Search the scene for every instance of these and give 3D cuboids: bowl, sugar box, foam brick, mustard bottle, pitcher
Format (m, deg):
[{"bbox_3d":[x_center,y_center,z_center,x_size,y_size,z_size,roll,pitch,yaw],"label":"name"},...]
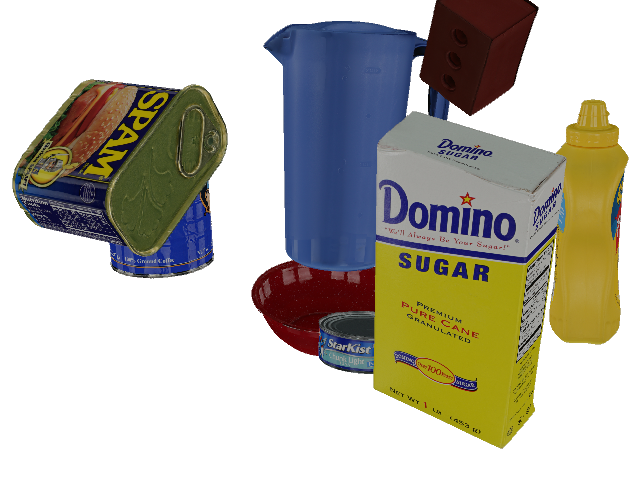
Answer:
[{"bbox_3d":[0.006,0.078,1.155,0.162,0.055,0.162,1,28,-1],"label":"bowl"},{"bbox_3d":[0.077,0.025,0.590,0.093,0.176,0.048,21,43,29],"label":"sugar box"},{"bbox_3d":[0.110,-0.138,0.750,0.051,0.053,0.078,-37,-25,-27],"label":"foam brick"},{"bbox_3d":[0.219,-0.019,0.872,0.058,0.192,0.096,3,18,16],"label":"mustard bottle"},{"bbox_3d":[0.033,-0.097,1.076,0.149,0.243,0.144,12,18,33],"label":"pitcher"}]

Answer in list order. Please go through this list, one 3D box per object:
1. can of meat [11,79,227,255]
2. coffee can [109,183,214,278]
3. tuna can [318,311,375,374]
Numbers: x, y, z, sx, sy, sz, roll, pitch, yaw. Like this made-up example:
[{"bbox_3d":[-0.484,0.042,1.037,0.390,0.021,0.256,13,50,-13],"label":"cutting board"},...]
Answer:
[{"bbox_3d":[-0.117,-0.046,0.620,0.084,0.102,0.057,11,-35,32],"label":"can of meat"},{"bbox_3d":[-0.158,-0.046,1.032,0.103,0.140,0.103,-2,18,0],"label":"coffee can"},{"bbox_3d":[0.040,0.089,0.936,0.086,0.034,0.086,2,11,-1],"label":"tuna can"}]
